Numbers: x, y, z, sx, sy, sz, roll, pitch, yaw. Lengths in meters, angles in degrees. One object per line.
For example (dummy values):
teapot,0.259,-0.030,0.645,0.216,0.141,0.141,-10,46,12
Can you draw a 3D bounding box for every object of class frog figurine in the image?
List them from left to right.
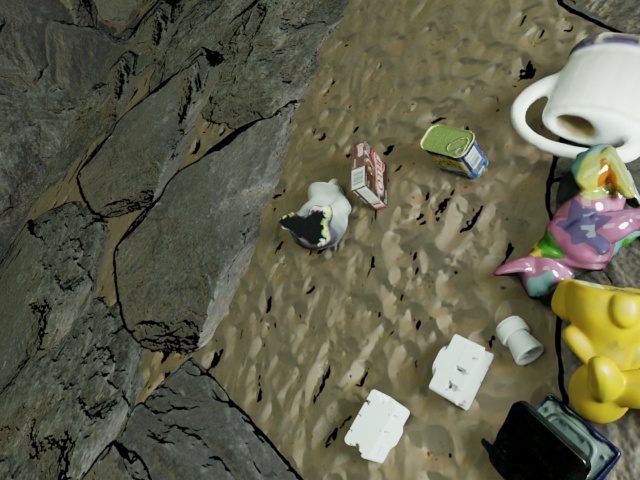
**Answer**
frog figurine,0.003,-0.055,1.084,0.135,0.122,0.162,-34,10,28

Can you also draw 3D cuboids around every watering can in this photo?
watering can,0.478,-0.204,0.785,0.350,0.102,0.227,20,74,33
